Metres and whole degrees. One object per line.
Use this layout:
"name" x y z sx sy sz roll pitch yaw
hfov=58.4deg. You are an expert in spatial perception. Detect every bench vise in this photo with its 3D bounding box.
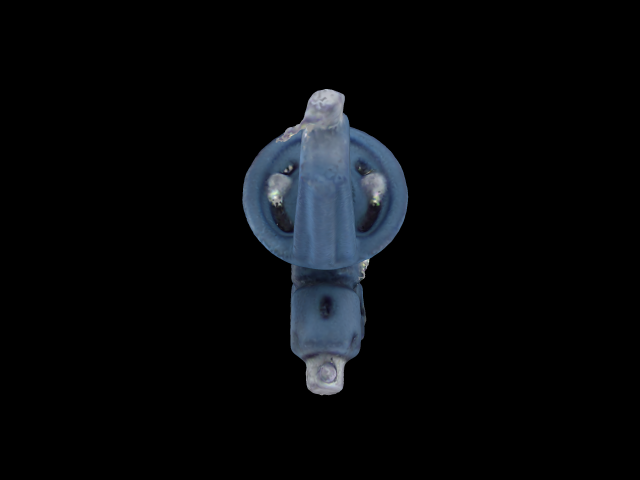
"bench vise" 0.015 -0.002 0.400 0.121 0.220 0.207 -18 83 -2
